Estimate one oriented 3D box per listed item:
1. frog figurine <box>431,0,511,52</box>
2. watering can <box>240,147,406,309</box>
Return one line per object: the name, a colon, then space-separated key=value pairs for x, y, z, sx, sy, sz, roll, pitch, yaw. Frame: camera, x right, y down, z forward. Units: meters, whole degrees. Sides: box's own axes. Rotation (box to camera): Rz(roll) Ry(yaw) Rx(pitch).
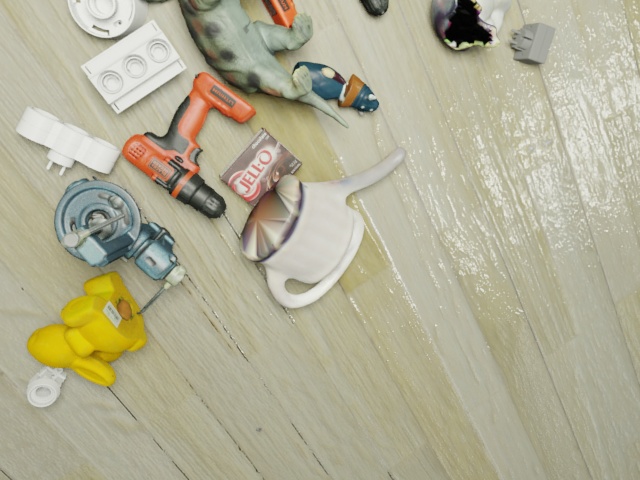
frog figurine: x=0.263 y=-0.411 z=0.891 sx=0.136 sy=0.121 sz=0.163 roll=30 pitch=59 yaw=-15
watering can: x=0.003 y=-0.044 z=0.877 sx=0.222 sy=0.105 sz=0.347 roll=28 pitch=93 yaw=-42
